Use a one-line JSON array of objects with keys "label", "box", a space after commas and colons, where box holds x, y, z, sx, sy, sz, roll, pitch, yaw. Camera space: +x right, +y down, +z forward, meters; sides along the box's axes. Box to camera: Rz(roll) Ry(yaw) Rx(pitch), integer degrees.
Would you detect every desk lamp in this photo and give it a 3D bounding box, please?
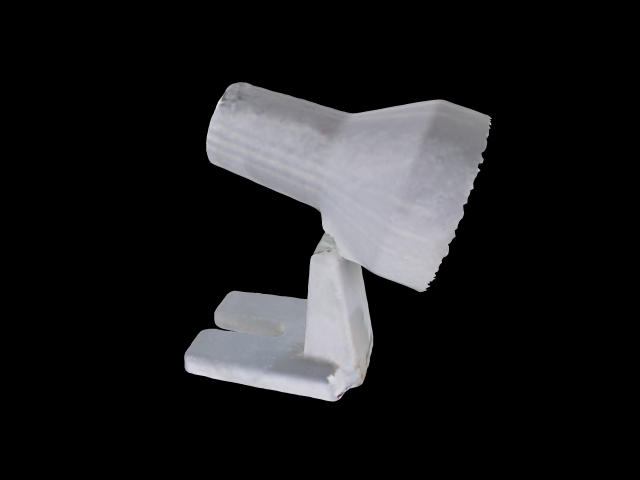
[{"label": "desk lamp", "box": [0.004, 0.001, 0.400, 0.203, 0.214, 0.118, 6, 28, 12]}]
